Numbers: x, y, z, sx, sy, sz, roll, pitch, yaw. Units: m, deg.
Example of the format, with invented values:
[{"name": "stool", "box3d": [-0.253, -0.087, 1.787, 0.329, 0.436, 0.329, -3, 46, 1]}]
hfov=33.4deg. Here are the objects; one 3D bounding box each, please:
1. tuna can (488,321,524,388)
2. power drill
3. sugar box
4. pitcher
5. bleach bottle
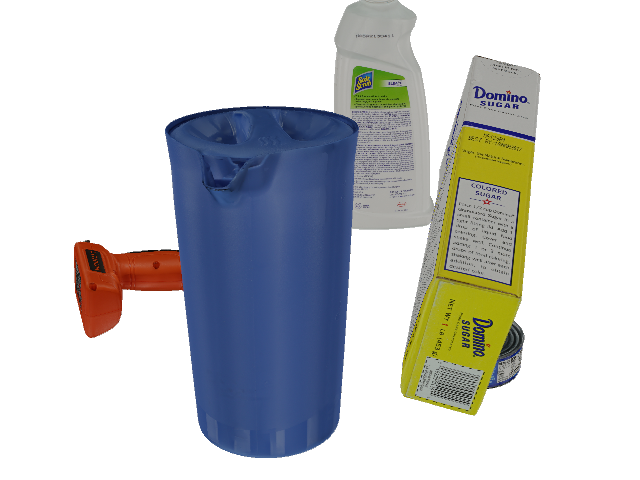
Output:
[{"name": "tuna can", "box3d": [0.136, 0.096, 0.946, 0.086, 0.034, 0.086, 0, 26, 0]}, {"name": "power drill", "box3d": [-0.120, 0.043, 0.954, 0.187, 0.057, 0.185, -3, 23, -19]}, {"name": "sugar box", "box3d": [0.081, -0.008, 0.557, 0.048, 0.176, 0.093, 15, -44, 4]}, {"name": "pitcher", "box3d": [-0.036, 0.025, 0.782, 0.149, 0.243, 0.145, -11, 23, -26]}, {"name": "bleach bottle", "box3d": [0.064, -0.133, 1.037, 0.102, 0.251, 0.068, -3, 31, -4]}]
